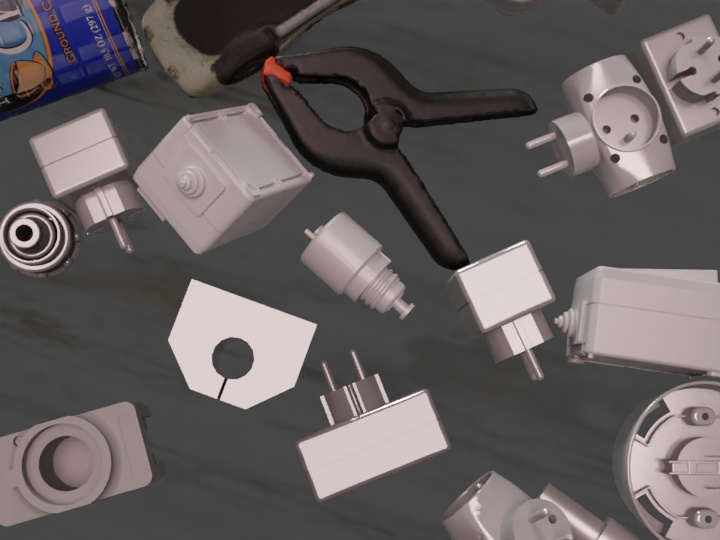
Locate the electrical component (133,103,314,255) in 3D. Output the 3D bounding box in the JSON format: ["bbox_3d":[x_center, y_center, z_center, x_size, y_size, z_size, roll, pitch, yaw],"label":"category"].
[{"bbox_3d":[-0.084,-0.051,0.624,0.061,0.096,0.061,-42,85,26],"label":"electrical component"}]

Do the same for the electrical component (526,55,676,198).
[{"bbox_3d":[0.142,-0.081,0.661,0.079,0.044,0.077,-22,84,-4],"label":"electrical component"}]

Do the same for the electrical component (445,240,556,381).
[{"bbox_3d":[0.089,0.030,0.635,0.047,0.065,0.076,-24,84,-4],"label":"electrical component"}]

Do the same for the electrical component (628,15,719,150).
[{"bbox_3d":[0.204,-0.118,0.650,0.047,0.076,0.065,-22,84,-3],"label":"electrical component"}]

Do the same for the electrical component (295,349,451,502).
[{"bbox_3d":[0.000,0.085,0.635,0.083,0.047,0.075,-21,84,-4],"label":"electrical component"}]

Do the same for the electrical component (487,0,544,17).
[{"bbox_3d":[0.099,-0.186,0.664,0.043,0.062,0.043,0,83,-1],"label":"electrical component"}]

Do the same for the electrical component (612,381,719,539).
[{"bbox_3d":[0.197,0.114,0.627,0.099,0.064,0.099,0,83,-1],"label":"electrical component"}]

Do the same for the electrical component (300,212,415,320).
[{"bbox_3d":[0.000,0.000,0.650,0.078,0.040,0.040,42,84,4],"label":"electrical component"}]

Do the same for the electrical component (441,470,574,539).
[{"bbox_3d":[0.095,0.153,0.614,0.077,0.079,0.043,47,59,5],"label":"electrical component"}]

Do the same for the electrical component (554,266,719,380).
[{"bbox_3d":[0.164,0.028,0.638,0.096,0.061,0.061,8,82,0],"label":"electrical component"}]

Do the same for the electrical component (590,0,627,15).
[{"bbox_3d":[0.156,-0.238,0.675,0.109,0.056,0.108,40,84,4],"label":"electrical component"}]

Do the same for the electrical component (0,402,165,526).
[{"bbox_3d":[-0.166,0.111,0.625,0.089,0.055,0.050,-16,83,-3],"label":"electrical component"}]

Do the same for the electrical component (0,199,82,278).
[{"bbox_3d":[-0.193,-0.020,0.636,0.048,0.062,0.048,0,88,-7],"label":"electrical component"}]

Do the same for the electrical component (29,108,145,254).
[{"bbox_3d":[-0.153,-0.046,0.640,0.047,0.065,0.076,-24,84,-4],"label":"electrical component"}]
